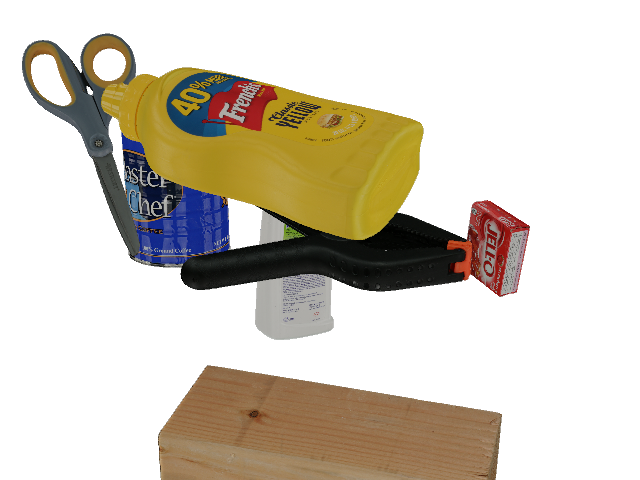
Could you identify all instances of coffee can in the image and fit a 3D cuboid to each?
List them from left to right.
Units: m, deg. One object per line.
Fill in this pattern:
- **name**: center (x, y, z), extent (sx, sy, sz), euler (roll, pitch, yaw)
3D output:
- **coffee can**: center (-0.141, -0.056, 1.046), extent (0.103, 0.140, 0.103), euler (0, 18, 0)

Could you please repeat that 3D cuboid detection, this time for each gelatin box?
- **gelatin box**: center (0.200, 0.008, 1.227), extent (0.030, 0.089, 0.073), euler (-11, 32, -28)

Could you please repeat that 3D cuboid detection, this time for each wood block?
- **wood block**: center (0.008, 0.155, 0.702), extent (0.206, 0.090, 0.090), euler (8, 27, 15)

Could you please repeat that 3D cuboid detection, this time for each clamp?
- **clamp**: center (0.013, -0.002, 0.832), extent (0.210, 0.036, 0.164), euler (4, 29, 8)

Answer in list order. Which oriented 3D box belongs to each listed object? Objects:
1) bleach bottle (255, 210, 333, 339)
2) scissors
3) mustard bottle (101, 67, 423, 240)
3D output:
- **bleach bottle**: center (-0.026, -0.005, 1.327), extent (0.102, 0.251, 0.068), euler (-8, 23, -33)
- **scissors**: center (-0.157, -0.087, 0.824), extent (0.096, 0.202, 0.016), euler (-32, -19, -19)
- **mustard bottle**: center (-0.044, -0.060, 0.620), extent (0.192, 0.058, 0.096), euler (17, 37, 20)
